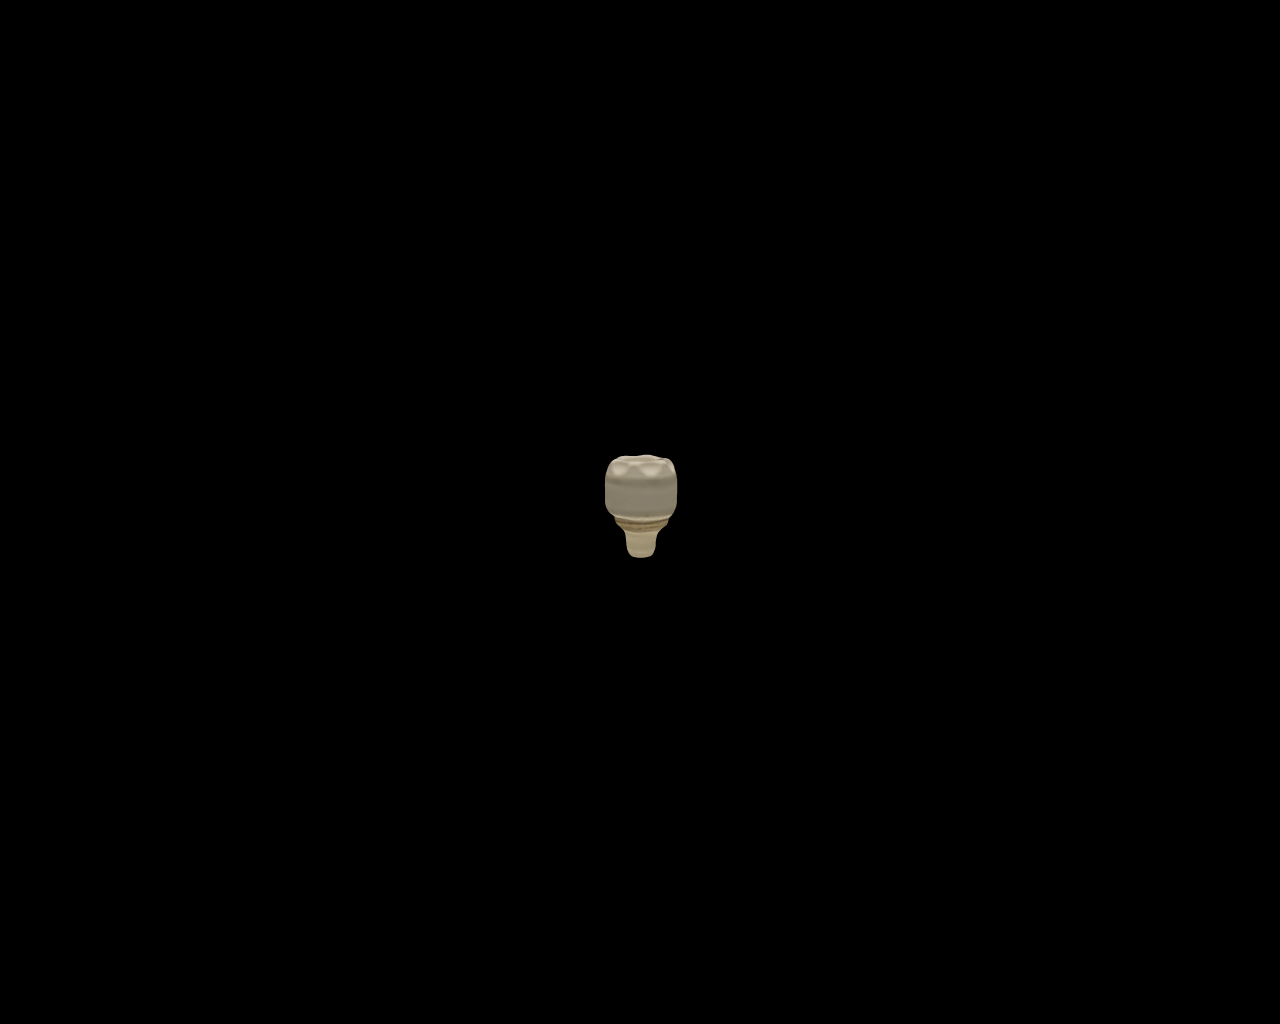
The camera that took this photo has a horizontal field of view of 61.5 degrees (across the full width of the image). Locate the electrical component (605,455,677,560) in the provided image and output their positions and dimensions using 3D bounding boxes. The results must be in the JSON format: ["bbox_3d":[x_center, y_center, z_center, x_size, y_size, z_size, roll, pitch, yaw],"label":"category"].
[{"bbox_3d":[0.001,-0.003,0.650,0.043,0.062,0.043,0,10,0],"label":"electrical component"}]
